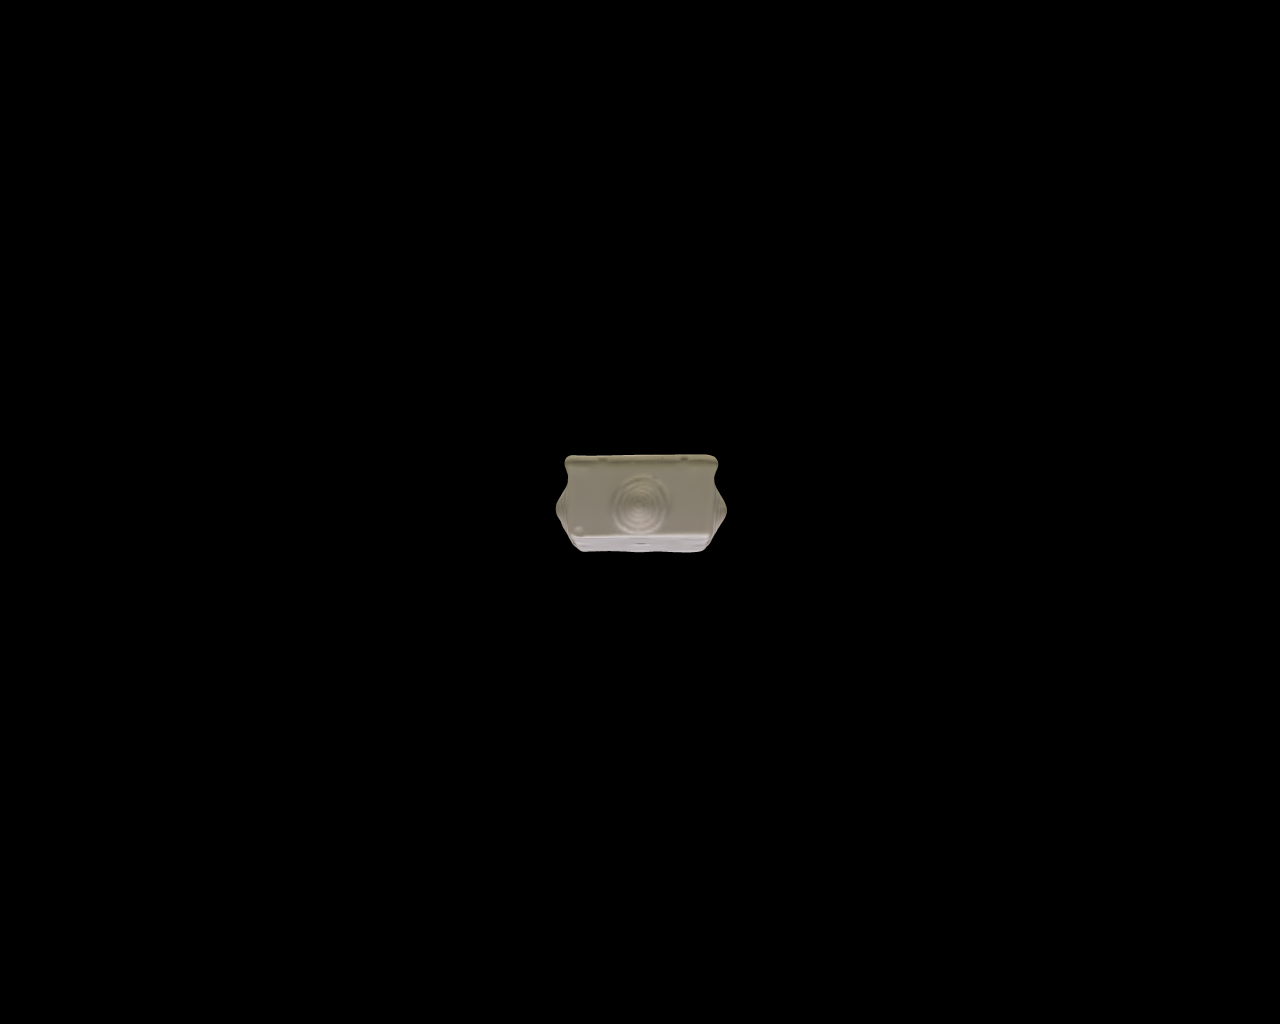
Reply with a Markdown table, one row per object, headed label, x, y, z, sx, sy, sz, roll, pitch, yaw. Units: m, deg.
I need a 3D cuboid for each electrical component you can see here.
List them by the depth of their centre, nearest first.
| label | x | y | z | sx | sy | sz | roll | pitch | yaw |
| --- | --- | --- | --- | --- | --- | --- | --- | --- | --- |
| electrical component | 0.001 | -0.003 | 0.650 | 0.100 | 0.048 | 0.099 | 0 | -9 | 0 |
